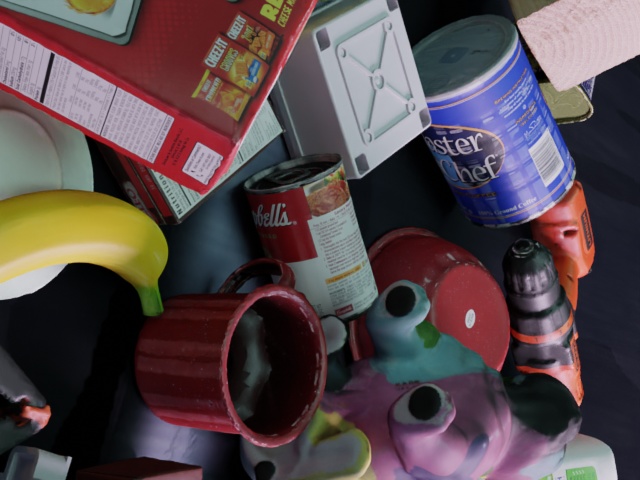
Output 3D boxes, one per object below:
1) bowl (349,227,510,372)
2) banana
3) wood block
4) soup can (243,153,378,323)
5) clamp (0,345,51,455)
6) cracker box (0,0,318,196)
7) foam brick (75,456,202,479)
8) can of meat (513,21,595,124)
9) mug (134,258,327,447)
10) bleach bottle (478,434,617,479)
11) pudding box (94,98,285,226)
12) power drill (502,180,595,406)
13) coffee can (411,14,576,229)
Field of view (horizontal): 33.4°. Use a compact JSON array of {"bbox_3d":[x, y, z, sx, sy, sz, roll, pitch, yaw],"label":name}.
[{"bbox_3d":[0.097,0.065,0.822,0.161,0.055,0.162,11,74,-41],"label":"bowl"},{"bbox_3d":[-0.135,0.008,0.541,0.197,0.037,0.069,4,89,-58],"label":"banana"},{"bbox_3d":[0.198,-0.235,0.889,0.090,0.091,0.206,45,27,-42],"label":"wood block"},{"bbox_3d":[-0.005,0.001,0.711,0.068,0.069,0.102,-35,116,-46],"label":"soup can"},{"bbox_3d":[-0.211,0.071,0.473,0.209,0.036,0.164,36,56,-47],"label":"clamp"},{"bbox_3d":[-0.108,-0.142,0.512,0.213,0.072,0.164,28,60,-8],"label":"cracker box"},{"bbox_3d":[-0.101,0.164,0.597,0.051,0.053,0.078,-1,90,-51],"label":"foam brick"},{"bbox_3d":[0.193,-0.150,0.938,0.057,0.102,0.084,42,55,-41],"label":"can of meat"},{"bbox_3d":[-0.052,0.062,0.638,0.093,0.082,0.117,42,58,-42],"label":"mug"},{"bbox_3d":[0.126,0.219,0.836,0.250,0.068,0.102,-4,95,-34],"label":"bleach bottle"},{"bbox_3d":[-0.081,-0.074,0.638,0.113,0.039,0.090,-44,118,-37],"label":"pudding box"},{"bbox_3d":[0.197,0.030,0.924,0.187,0.057,0.184,-68,149,-46],"label":"power drill"},{"bbox_3d":[0.134,-0.094,0.859,0.140,0.103,0.102,57,48,-32],"label":"coffee can"}]
